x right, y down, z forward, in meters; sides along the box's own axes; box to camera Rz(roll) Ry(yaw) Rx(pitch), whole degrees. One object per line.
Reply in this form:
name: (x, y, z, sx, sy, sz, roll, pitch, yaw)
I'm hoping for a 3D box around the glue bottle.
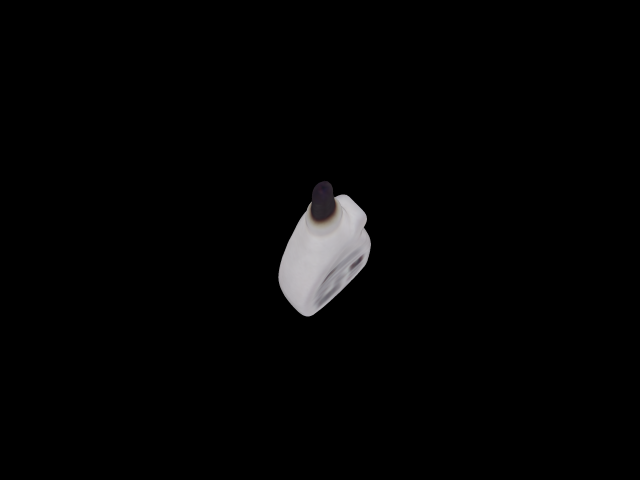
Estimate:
glue bottle: (0.004, 0.001, 0.400, 0.078, 0.173, 0.037, -41, 74, -14)
